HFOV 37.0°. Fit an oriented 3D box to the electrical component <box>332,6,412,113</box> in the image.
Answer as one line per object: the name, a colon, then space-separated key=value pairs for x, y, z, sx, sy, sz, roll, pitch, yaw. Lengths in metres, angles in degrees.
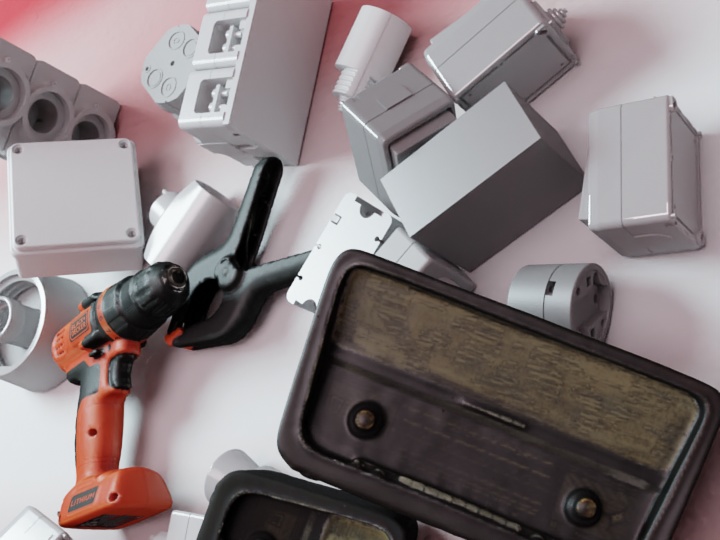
electrical component: x=0.004 y=-0.159 z=0.836 sx=0.043 sy=0.043 sz=0.081 roll=23 pitch=88 yaw=38

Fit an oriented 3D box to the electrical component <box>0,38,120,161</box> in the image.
electrical component: x=-0.300 y=-0.141 z=0.974 sx=0.062 sy=0.150 sz=0.089 roll=13 pitch=81 yaw=38

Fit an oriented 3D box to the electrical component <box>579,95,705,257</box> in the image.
electrical component: x=0.175 y=-0.062 z=0.671 sx=0.061 sy=0.062 sz=0.096 roll=-7 pitch=69 yaw=33

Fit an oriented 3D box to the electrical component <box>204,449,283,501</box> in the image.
electrical component: x=-0.079 y=0.160 z=0.779 sx=0.055 sy=0.045 sz=0.045 roll=20 pitch=86 yaw=37

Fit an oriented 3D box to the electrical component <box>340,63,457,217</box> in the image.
electrical component: x=0.034 y=-0.084 z=0.762 sx=0.062 sy=0.096 sz=0.061 roll=-32 pitch=53 yaw=-14

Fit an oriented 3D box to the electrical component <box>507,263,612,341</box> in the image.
electrical component: x=0.126 y=0.022 z=0.681 sx=0.047 sy=0.055 sz=0.055 roll=3 pitch=75 yaw=39

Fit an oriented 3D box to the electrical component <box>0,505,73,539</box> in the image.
electrical component: x=-0.247 y=0.239 z=0.842 sx=0.061 sy=0.096 sz=0.061 roll=22 pitch=58 yaw=38

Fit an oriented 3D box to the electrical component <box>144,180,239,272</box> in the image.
electrical component: x=-0.150 y=-0.040 z=0.901 sx=0.079 sy=0.044 sz=0.077 roll=40 pitch=98 yaw=37

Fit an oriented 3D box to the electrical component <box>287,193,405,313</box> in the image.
electrical component: x=0.000 y=0.000 z=0.774 sx=0.050 sy=0.056 sz=0.089 roll=33 pitch=94 yaw=38

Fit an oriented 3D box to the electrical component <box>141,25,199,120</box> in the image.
electrical component: x=-0.147 y=-0.170 z=0.941 sx=0.080 sy=0.051 sz=0.080 roll=-13 pitch=67 yaw=31

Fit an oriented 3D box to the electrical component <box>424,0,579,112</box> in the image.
electrical component: x=0.102 y=-0.156 z=0.755 sx=0.096 sy=0.062 sz=0.061 roll=-39 pitch=56 yaw=17

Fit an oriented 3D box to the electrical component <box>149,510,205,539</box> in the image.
electrical component: x=-0.130 y=0.212 z=0.794 sx=0.077 sy=0.047 sz=0.065 roll=0 pitch=73 yaw=35

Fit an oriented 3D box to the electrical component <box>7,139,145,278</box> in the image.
electrical component: x=-0.246 y=-0.054 z=0.931 sx=0.109 sy=0.056 sz=0.108 roll=-4 pitch=64 yaw=-13

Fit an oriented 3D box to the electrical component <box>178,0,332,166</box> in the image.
electrical component: x=-0.086 y=-0.169 z=0.874 sx=0.062 sy=0.089 sz=0.150 roll=2 pitch=75 yaw=35

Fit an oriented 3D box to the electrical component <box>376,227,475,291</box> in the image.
electrical component: x=0.049 y=0.019 z=0.727 sx=0.047 sy=0.066 sz=0.076 roll=-50 pitch=53 yaw=10

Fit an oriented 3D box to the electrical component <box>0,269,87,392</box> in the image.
electrical component: x=-0.302 y=0.051 z=0.963 sx=0.108 sy=0.060 sz=0.108 roll=-13 pitch=67 yaw=31
